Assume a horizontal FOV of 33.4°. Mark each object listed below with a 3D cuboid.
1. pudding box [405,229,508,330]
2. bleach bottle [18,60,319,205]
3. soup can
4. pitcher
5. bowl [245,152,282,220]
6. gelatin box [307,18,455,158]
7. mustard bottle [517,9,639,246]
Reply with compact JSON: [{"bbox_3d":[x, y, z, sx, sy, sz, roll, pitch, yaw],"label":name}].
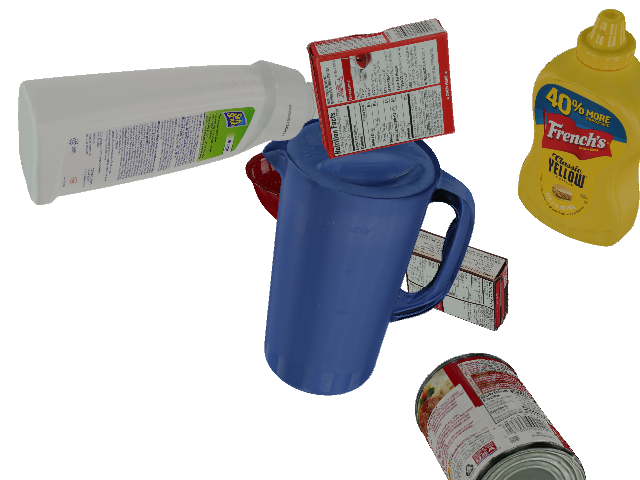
[{"bbox_3d":[0.148,0.042,1.162,0.114,0.039,0.090,19,-36,24],"label":"pudding box"},{"bbox_3d":[-0.110,-0.094,0.858,0.250,0.068,0.103,-10,-31,-22],"label":"bleach bottle"},{"bbox_3d":[0.100,0.117,0.604,0.068,0.068,0.102,0,22,-12],"label":"soup can"},{"bbox_3d":[0.028,0.022,0.954,0.144,0.243,0.149,-17,44,-33],"label":"pitcher"},{"bbox_3d":[-0.010,-0.055,1.248,0.162,0.055,0.162,6,27,-3],"label":"bowl"},{"bbox_3d":[0.040,-0.100,0.700,0.089,0.073,0.030,-12,32,-3],"label":"gelatin box"},{"bbox_3d":[0.205,-0.089,0.809,0.058,0.192,0.096,-35,54,-30],"label":"mustard bottle"}]
